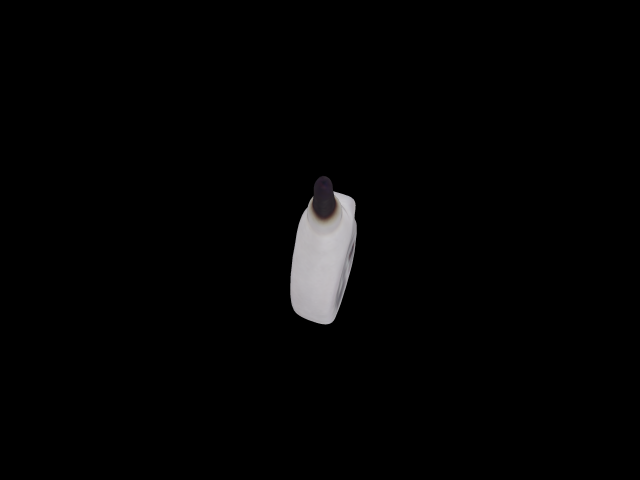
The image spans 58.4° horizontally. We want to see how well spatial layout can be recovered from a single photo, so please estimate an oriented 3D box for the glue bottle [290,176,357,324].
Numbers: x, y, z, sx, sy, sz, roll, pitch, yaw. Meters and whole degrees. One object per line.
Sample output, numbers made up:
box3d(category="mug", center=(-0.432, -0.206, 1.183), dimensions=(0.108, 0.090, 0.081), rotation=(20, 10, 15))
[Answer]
box3d(category="glue bottle", center=(0.004, 0.001, 0.400), dimensions=(0.037, 0.173, 0.078), rotation=(17, 68, 7))
